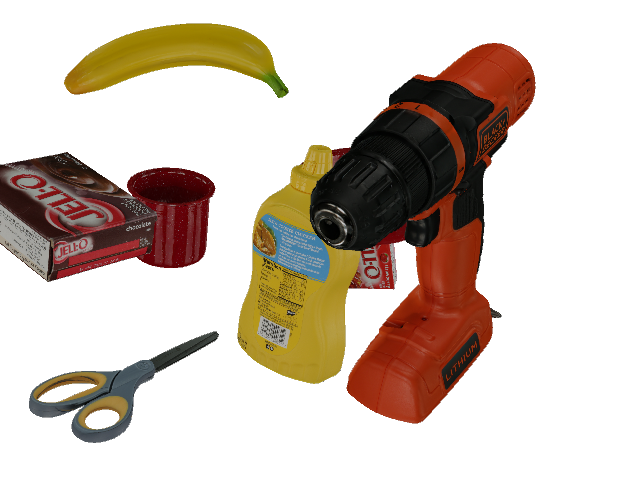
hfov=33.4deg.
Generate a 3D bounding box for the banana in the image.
[{"bbox_3d":[-0.128,-0.163,0.955,0.197,0.069,0.037,-1,-33,-4],"label":"banana"}]

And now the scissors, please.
[{"bbox_3d":[-0.155,0.128,0.944,0.201,0.016,0.096,-12,36,-34],"label":"scissors"}]

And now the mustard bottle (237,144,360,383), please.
[{"bbox_3d":[-0.014,0.015,0.877,0.096,0.192,0.058,24,26,34],"label":"mustard bottle"}]

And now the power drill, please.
[{"bbox_3d":[0.053,0.006,0.571,0.057,0.188,0.184,24,42,26],"label":"power drill"}]

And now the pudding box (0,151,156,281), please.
[{"bbox_3d":[-0.186,-0.019,0.758,0.114,0.039,0.089,30,30,34],"label":"pudding box"}]

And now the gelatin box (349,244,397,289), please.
[{"bbox_3d":[0.052,0.015,1.291,0.073,0.089,0.030,0,29,14],"label":"gelatin box"}]

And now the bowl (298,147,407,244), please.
[{"bbox_3d":[0.054,-0.040,1.082,0.162,0.055,0.162,3,27,-2],"label":"bowl"}]

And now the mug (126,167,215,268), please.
[{"bbox_3d":[-0.166,-0.029,1.158,0.093,0.081,0.117,-6,30,-22],"label":"mug"}]
